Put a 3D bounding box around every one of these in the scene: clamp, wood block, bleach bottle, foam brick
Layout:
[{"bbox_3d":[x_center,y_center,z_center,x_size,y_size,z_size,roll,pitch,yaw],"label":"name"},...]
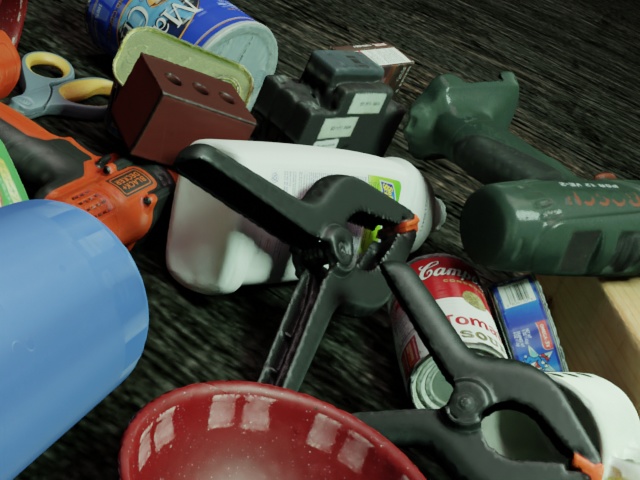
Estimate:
[{"bbox_3d":[-0.004,0.001,0.667,0.209,0.036,0.164,-29,103,-51],"label":"clamp"},{"bbox_3d":[0.220,0.080,0.760,0.090,0.091,0.206,15,29,-19],"label":"wood block"},{"bbox_3d":[0.007,-0.015,0.769,0.068,0.102,0.250,17,10,40],"label":"bleach bottle"},{"bbox_3d":[-0.092,-0.082,0.722,0.078,0.051,0.053,14,30,-39],"label":"foam brick"},{"bbox_3d":[0.081,0.084,0.603,0.171,0.120,0.039,18,-11,11],"label":"clamp"}]

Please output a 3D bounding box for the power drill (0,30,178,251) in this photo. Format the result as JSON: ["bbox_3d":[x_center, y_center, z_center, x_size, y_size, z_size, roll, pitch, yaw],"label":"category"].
[{"bbox_3d":[-0.175,-0.068,0.725,0.188,0.057,0.184,35,27,9],"label":"power drill"}]

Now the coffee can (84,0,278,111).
[{"bbox_3d":[-0.120,-0.173,0.920,0.140,0.103,0.102,40,31,27],"label":"coffee can"}]

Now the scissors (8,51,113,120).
[{"bbox_3d":[-0.234,-0.112,0.813,0.096,0.016,0.201,39,30,22],"label":"scissors"}]

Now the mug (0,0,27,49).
[{"bbox_3d":[-0.274,-0.180,0.815,0.081,0.093,0.117,17,57,-4],"label":"mug"}]

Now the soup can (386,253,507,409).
[{"bbox_3d":[0.083,0.064,0.704,0.068,0.069,0.102,17,29,-15],"label":"soup can"}]

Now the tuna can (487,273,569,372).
[{"bbox_3d":[0.142,0.067,0.726,0.034,0.086,0.086,-17,31,6],"label":"tuna can"}]

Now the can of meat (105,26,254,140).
[{"bbox_3d":[-0.110,-0.104,0.813,0.102,0.084,0.057,21,63,-9],"label":"can of meat"}]

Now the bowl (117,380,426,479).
[{"bbox_3d":[-0.022,0.136,0.499,0.162,0.055,0.162,18,25,-9],"label":"bowl"}]

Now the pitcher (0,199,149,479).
[{"bbox_3d":[-0.179,0.052,0.442,0.145,0.149,0.242,18,22,16],"label":"pitcher"}]

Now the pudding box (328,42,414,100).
[{"bbox_3d":[0.022,-0.113,0.917,0.039,0.114,0.089,39,31,22],"label":"pudding box"}]
